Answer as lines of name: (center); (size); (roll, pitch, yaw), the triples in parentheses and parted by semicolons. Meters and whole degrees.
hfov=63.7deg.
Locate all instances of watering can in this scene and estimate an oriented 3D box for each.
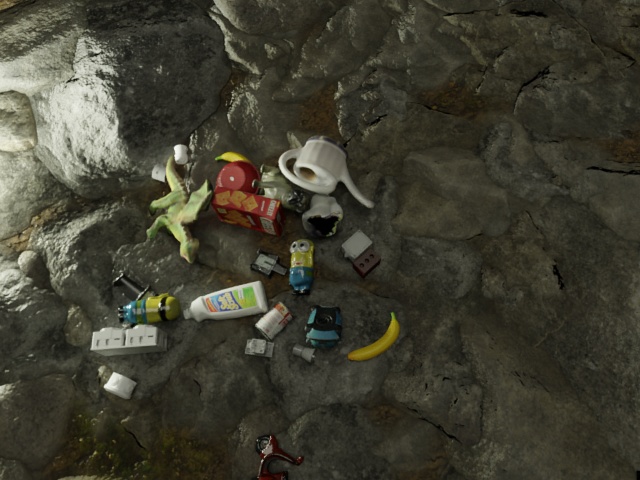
watering can: (0.038, -0.231, 1.726); (0.348, 0.101, 0.229); (22, 52, 1)

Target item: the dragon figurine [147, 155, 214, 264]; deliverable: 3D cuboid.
dragon figurine: (-0.423, -0.121, 1.639); (0.241, 0.121, 0.417); (-13, 66, 29)

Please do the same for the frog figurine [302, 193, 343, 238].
frog figurine: (0.005, -0.085, 1.697); (0.137, 0.120, 0.163); (-21, 32, 1)
